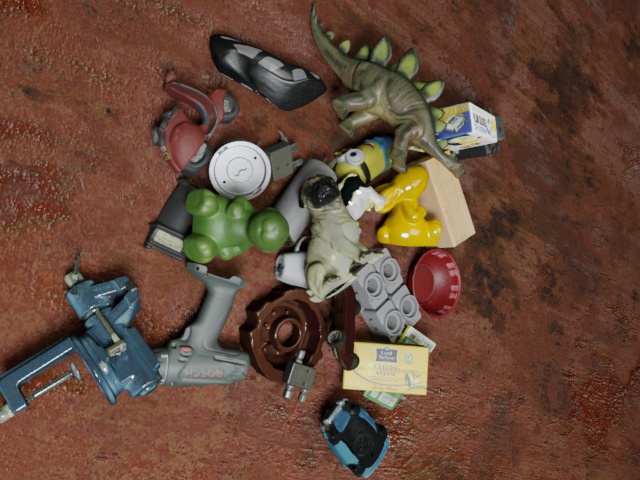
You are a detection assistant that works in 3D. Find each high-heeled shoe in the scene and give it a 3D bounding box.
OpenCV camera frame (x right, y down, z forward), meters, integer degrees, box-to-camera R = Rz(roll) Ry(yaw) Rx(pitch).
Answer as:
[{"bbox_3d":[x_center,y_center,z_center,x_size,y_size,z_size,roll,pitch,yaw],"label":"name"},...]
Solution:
[{"bbox_3d":[-0.098,-0.329,1.038,0.145,0.086,0.248,53,34,15],"label":"high-heeled shoe"}]

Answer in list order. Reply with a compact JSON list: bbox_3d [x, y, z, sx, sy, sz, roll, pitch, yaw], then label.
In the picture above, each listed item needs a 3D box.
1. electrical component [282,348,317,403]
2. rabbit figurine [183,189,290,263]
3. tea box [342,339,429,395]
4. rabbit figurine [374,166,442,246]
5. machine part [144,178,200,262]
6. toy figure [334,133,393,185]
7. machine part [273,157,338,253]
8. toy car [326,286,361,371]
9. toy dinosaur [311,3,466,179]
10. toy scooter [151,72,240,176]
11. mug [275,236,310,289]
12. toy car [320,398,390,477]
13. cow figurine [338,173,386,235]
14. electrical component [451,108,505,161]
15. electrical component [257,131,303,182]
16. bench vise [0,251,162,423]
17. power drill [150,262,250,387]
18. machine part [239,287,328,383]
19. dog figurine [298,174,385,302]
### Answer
[{"bbox_3d":[-0.036,0.251,0.996,0.063,0.021,0.094,25,77,-34],"label":"electrical component"},{"bbox_3d":[-0.122,-0.012,0.905,0.159,0.170,0.121,10,88,-62],"label":"rabbit figurine"},{"bbox_3d":[0.132,0.257,1.098,0.170,0.068,0.098,3,84,2],"label":"tea box"},{"bbox_3d":[0.181,-0.078,1.173,0.162,0.122,0.173,5,105,-13],"label":"rabbit figurine"},{"bbox_3d":[-0.242,-0.038,0.922,0.084,0.039,0.139,23,76,-23],"label":"machine part"},{"bbox_3d":[0.109,-0.170,1.149,0.180,0.082,0.089,-29,102,-35],"label":"toy figure"},{"bbox_3d":[-0.040,-0.073,1.041,0.079,0.079,0.243,44,65,-25],"label":"machine part"},{"bbox_3d":[0.044,0.164,1.054,0.202,0.053,0.089,-83,154,-47],"label":"toy car"},{"bbox_3d":[0.118,-0.293,1.072,0.471,0.105,0.198,42,84,8],"label":"toy dinosaur"},{"bbox_3d":[-0.228,-0.207,0.917,0.135,0.075,0.184,39,64,-28],"label":"toy scooter"},{"bbox_3d":[-0.029,0.046,1.040,0.107,0.081,0.109,7,92,-27],"label":"mug"},{"bbox_3d":[0.053,0.384,1.064,0.161,0.103,0.109,48,63,-19],"label":"toy car"},{"bbox_3d":[0.044,-0.049,1.081,0.098,0.068,0.167,40,93,-18],"label":"cow figurine"},{"bbox_3d":[0.381,-0.257,1.311,0.058,0.134,0.114,-20,100,-36],"label":"electrical component"},{"bbox_3d":[-0.084,-0.161,1.037,0.102,0.045,0.078,-36,136,-28],"label":"electrical component"},{"bbox_3d":[-0.354,0.160,0.772,0.240,0.129,0.223,-33,89,-28],"label":"bench vise"},{"bbox_3d":[-0.217,0.143,0.903,0.232,0.086,0.207,18,73,-24],"label":"power drill"},{"bbox_3d":[-0.068,0.177,1.020,0.179,0.056,0.179,0,89,-36],"label":"machine part"},{"bbox_3d":[0.000,-0.004,0.979,0.172,0.121,0.191,-39,74,4],"label":"dog figurine"}]
